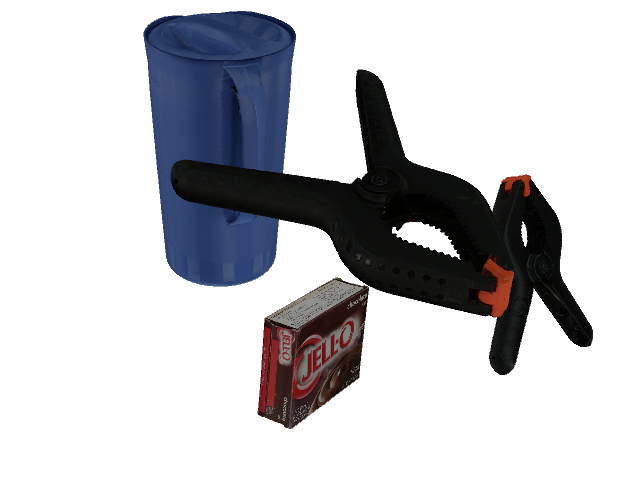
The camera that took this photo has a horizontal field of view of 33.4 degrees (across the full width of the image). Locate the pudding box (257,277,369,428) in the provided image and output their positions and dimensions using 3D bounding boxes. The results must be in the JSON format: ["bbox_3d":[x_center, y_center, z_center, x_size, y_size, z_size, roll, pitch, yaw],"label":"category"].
[{"bbox_3d":[-0.005,0.090,0.884,0.039,0.090,0.113,18,25,26],"label":"pudding box"}]

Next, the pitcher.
[{"bbox_3d":[-0.089,-0.078,0.980,0.145,0.243,0.149,14,32,19],"label":"pitcher"}]

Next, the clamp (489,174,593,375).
[{"bbox_3d":[0.177,0.032,0.932,0.120,0.171,0.039,-23,8,-40],"label":"clamp"}]

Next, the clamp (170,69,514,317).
[{"bbox_3d":[0.023,-0.020,0.626,0.164,0.036,0.210,-26,50,-23],"label":"clamp"}]
